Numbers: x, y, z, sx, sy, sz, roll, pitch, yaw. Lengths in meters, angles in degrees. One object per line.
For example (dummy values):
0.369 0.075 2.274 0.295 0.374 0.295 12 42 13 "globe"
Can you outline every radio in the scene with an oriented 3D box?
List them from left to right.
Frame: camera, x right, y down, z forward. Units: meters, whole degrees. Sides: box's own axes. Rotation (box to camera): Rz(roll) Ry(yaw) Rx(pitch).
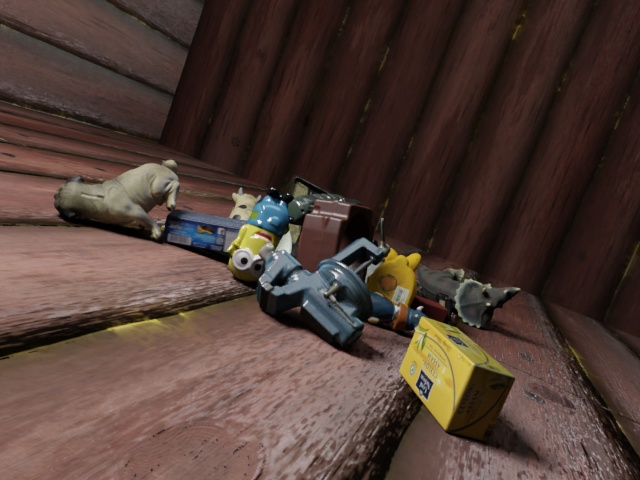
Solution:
-0.042 -0.048 1.400 0.131 0.230 0.073 21 -37 -16 "radio"

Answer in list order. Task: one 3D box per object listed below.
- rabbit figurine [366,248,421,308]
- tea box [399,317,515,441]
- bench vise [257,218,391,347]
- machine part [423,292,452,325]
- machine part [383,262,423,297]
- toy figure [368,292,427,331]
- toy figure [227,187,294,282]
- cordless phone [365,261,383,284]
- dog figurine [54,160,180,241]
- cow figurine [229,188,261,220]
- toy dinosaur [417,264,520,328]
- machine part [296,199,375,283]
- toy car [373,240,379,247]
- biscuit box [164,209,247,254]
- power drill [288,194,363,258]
0.161 0.099 1.206 0.122 0.162 0.173 10 -14 16 "rabbit figurine"
0.181 0.184 0.742 0.068 0.098 0.170 19 6 -16 "tea box"
0.018 0.059 0.897 0.224 0.128 0.240 34 53 31 "bench vise"
0.280 0.162 1.299 0.039 0.084 0.139 -6 3 -17 "machine part"
0.200 0.112 1.385 0.079 0.079 0.243 19 8 -14 "machine part"
0.138 0.142 1.059 0.154 0.064 0.058 20 -9 -2 "toy figure"
-0.108 -0.006 1.010 0.082 0.180 0.089 19 -14 10 "toy figure"
0.102 0.023 1.356 0.147 0.184 0.088 22 3 16 "cordless phone"
-0.379 -0.099 1.014 0.190 0.172 0.121 24 -7 -42 "dog figurine"
-0.190 -0.053 1.332 0.085 0.127 0.195 22 9 -16 "cow figurine"
0.366 0.141 1.529 0.192 0.131 0.405 14 4 -44 "toy dinosaur"
0.031 0.024 1.070 0.087 0.201 0.201 13 4 24 "machine part"
0.104 0.058 1.491 0.103 0.109 0.161 -2 10 24 "toy car"
-0.209 -0.014 1.088 0.203 0.059 0.063 11 19 1 "biscuit box"
-0.002 -0.004 1.190 0.086 0.207 0.232 34 16 36 "power drill"
